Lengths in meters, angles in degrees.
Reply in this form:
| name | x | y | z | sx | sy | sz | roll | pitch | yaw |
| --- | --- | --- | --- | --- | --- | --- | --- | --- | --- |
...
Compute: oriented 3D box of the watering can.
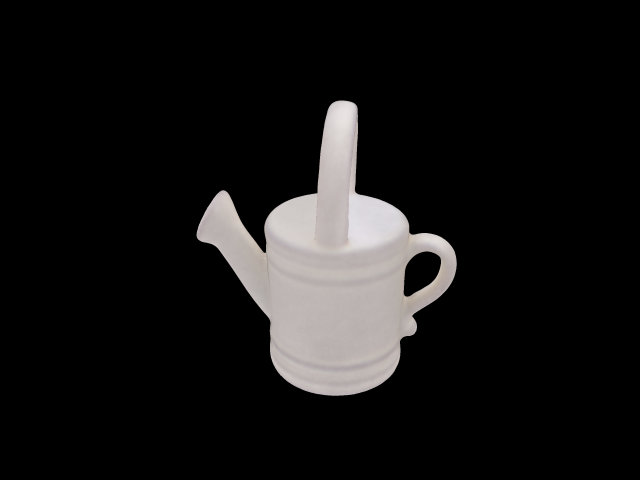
| name | x | y | z | sx | sy | sz | roll | pitch | yaw |
| --- | --- | --- | --- | --- | --- | --- | --- | --- | --- |
| watering can | 0.003 | 0.002 | 0.398 | 0.173 | 0.194 | 0.100 | -6 | 28 | -12 |
